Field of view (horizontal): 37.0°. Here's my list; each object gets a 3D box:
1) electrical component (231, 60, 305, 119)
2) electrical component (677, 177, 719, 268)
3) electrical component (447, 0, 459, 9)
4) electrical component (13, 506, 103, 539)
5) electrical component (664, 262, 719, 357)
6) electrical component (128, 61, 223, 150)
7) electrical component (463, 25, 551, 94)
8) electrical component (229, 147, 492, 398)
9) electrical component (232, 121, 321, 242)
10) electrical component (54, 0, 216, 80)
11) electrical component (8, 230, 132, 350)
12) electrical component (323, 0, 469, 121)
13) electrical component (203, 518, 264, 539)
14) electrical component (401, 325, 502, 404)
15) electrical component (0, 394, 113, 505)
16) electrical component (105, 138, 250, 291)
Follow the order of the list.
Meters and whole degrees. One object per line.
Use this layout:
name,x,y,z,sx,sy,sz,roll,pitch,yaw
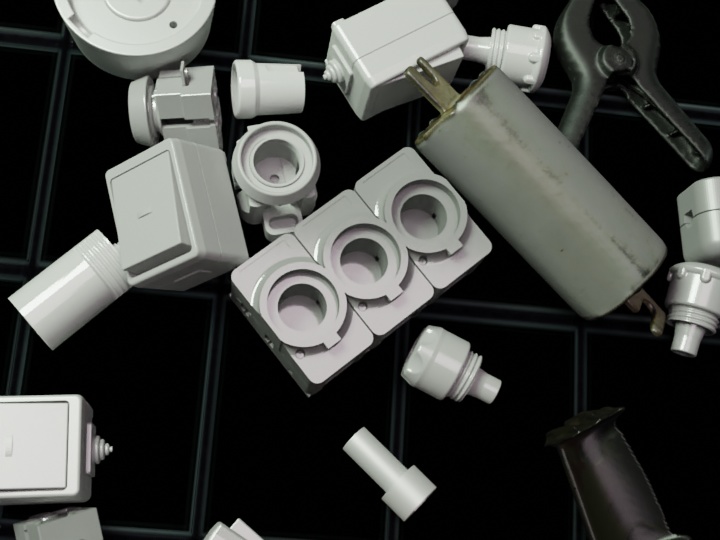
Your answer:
electrical component,-0.064,-0.125,0.745,0.046,0.040,0.040,-3,75,-14
electrical component,0.276,-0.029,0.753,0.095,0.053,0.059,0,75,-7
electrical component,0.056,-0.237,0.770,0.044,0.077,0.079,-5,75,-9
electrical component,-0.176,0.174,0.641,0.048,0.066,0.055,-12,88,-37
electrical component,0.230,0.028,0.738,0.048,0.048,0.062,19,80,-2
electrical component,-0.124,-0.108,0.725,0.055,0.066,0.048,-4,41,0
electrical component,0.104,-0.155,0.772,0.062,0.048,0.048,10,74,3
electrical component,0.000,0.000,0.707,0.150,0.061,0.089,-37,82,-15
electrical component,-0.057,-0.065,0.720,0.058,0.057,0.078,-10,76,-10
electrical component,-0.152,-0.183,0.738,0.108,0.060,0.108,2,75,-7
electrical component,-0.179,0.009,0.691,0.081,0.043,0.043,-41,83,-15
electrical component,0.021,-0.147,0.749,0.096,0.061,0.061,-29,80,-14
electrical component,-0.060,0.196,0.645,0.096,0.061,0.061,33,74,3
electrical component,0.062,0.066,0.706,0.062,0.043,0.043,28,73,0
electrical component,-0.200,0.109,0.652,0.096,0.061,0.061,0,75,-7
electrical component,-0.121,-0.041,0.691,0.062,0.061,0.096,-22,75,28
